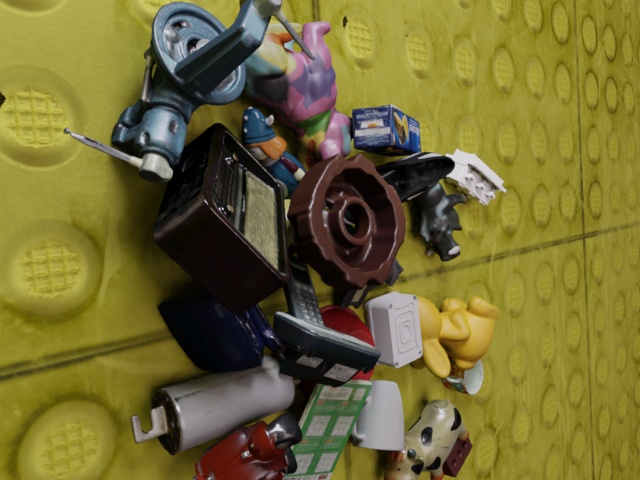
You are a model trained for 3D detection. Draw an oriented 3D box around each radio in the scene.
[{"bbox_3d":[-0.104,-0.036,0.606,0.131,0.073,0.230,47,15,-28],"label":"radio"}]

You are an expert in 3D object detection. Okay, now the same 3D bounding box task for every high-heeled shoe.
[{"bbox_3d":[0.096,-0.076,0.830,0.249,0.145,0.086,-32,110,-40],"label":"high-heeled shoe"}]

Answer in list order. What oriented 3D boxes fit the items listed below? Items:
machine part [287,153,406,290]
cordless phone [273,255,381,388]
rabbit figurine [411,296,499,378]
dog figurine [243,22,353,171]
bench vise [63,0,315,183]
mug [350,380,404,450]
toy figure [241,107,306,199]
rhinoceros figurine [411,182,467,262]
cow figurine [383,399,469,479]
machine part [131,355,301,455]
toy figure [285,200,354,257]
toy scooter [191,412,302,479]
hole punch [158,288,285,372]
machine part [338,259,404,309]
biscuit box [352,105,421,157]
[{"bbox_3d":[0.036,-0.022,0.703,0.179,0.056,0.179,10,75,-42],"label":"machine part"},{"bbox_3d":[-0.003,0.101,0.756,0.146,0.089,0.184,25,35,-36],"label":"cordless phone"},{"bbox_3d":[0.216,0.164,0.984,0.173,0.122,0.162,24,83,-26],"label":"rabbit figurine"},{"bbox_3d":[-0.034,-0.180,0.739,0.191,0.109,0.219,-23,108,-41],"label":"dog figurine"},{"bbox_3d":[-0.131,-0.177,0.571,0.128,0.241,0.224,40,48,-31],"label":"bench vise"},{"bbox_3d":[0.087,0.281,0.873,0.109,0.081,0.107,20,65,-35],"label":"mug"},{"bbox_3d":[-0.061,-0.109,0.729,0.154,0.064,0.058,53,31,-37],"label":"toy figure"},{"bbox_3d":[0.215,-0.050,0.988,0.112,0.073,0.190,-44,118,-35],"label":"rhinoceros figurine"},{"bbox_3d":[0.182,0.362,0.951,0.195,0.086,0.127,-40,122,-33],"label":"cow figurine"},{"bbox_3d":[-0.118,0.202,0.678,0.243,0.079,0.079,-9,96,-43],"label":"machine part"},{"bbox_3d":[-0.002,0.001,0.764,0.180,0.089,0.082,25,41,-43],"label":"toy figure"},{"bbox_3d":[-0.094,0.280,0.669,0.135,0.183,0.075,-24,62,-23],"label":"toy scooter"},{"bbox_3d":[-0.122,0.103,0.655,0.092,0.116,0.142,-36,113,-28],"label":"hole punch"},{"bbox_3d":[0.084,0.065,0.877,0.139,0.039,0.084,-21,139,-47],"label":"machine part"},{"bbox_3d":[0.111,-0.168,0.851,0.202,0.063,0.059,-13,101,-67],"label":"biscuit box"}]
